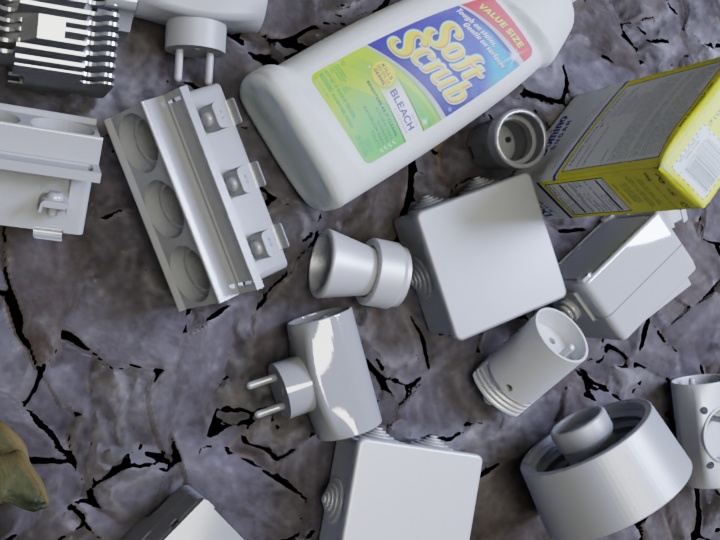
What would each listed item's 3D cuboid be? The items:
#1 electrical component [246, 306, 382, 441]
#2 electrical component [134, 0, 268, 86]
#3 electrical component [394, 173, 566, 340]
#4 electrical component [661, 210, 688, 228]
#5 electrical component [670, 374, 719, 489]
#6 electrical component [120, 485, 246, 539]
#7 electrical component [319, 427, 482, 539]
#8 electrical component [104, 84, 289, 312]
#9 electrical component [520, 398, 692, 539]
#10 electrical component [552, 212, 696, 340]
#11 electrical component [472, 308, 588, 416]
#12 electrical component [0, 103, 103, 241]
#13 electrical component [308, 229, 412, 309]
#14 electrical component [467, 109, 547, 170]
[{"bbox_3d":[-0.032,0.070,0.680,0.079,0.043,0.077,-17,96,-20],"label":"electrical component"},{"bbox_3d":[-0.099,-0.153,0.655,0.077,0.043,0.079,3,89,-22],"label":"electrical component"},{"bbox_3d":[0.079,-0.009,0.722,0.100,0.048,0.099,-21,97,-20],"label":"electrical component"},{"bbox_3d":[0.216,-0.055,0.782,0.040,0.040,0.046,-24,104,-20],"label":"electrical component"},{"bbox_3d":[0.273,0.116,0.800,0.079,0.044,0.077,-8,93,-22],"label":"electrical component"},{"bbox_3d":[-0.083,0.215,0.650,0.089,0.062,0.150,-45,105,-16],"label":"electrical component"},{"bbox_3d":[0.024,0.155,0.699,0.100,0.048,0.099,12,85,-21],"label":"electrical component"},{"bbox_3d":[-0.095,-0.045,0.644,0.063,0.079,0.121,-27,100,-42],"label":"electrical component"},{"bbox_3d":[0.160,0.127,0.725,0.108,0.108,0.060,-31,95,-19],"label":"electrical component"},{"bbox_3d":[0.177,0.010,0.754,0.096,0.062,0.061,-41,104,-17],"label":"electrical component"},{"bbox_3d":[0.111,0.066,0.725,0.043,0.081,0.043,23,41,-22],"label":"electrical component"},{"bbox_3d":[-0.211,-0.059,0.598,0.121,0.078,0.063,7,109,-21],"label":"electrical component"},{"bbox_3d":[0.000,0.000,0.693,0.055,0.045,0.045,10,86,-22],"label":"electrical component"},{"bbox_3d":[0.099,-0.087,0.731,0.040,0.046,0.040,0,90,-22],"label":"electrical component"}]
